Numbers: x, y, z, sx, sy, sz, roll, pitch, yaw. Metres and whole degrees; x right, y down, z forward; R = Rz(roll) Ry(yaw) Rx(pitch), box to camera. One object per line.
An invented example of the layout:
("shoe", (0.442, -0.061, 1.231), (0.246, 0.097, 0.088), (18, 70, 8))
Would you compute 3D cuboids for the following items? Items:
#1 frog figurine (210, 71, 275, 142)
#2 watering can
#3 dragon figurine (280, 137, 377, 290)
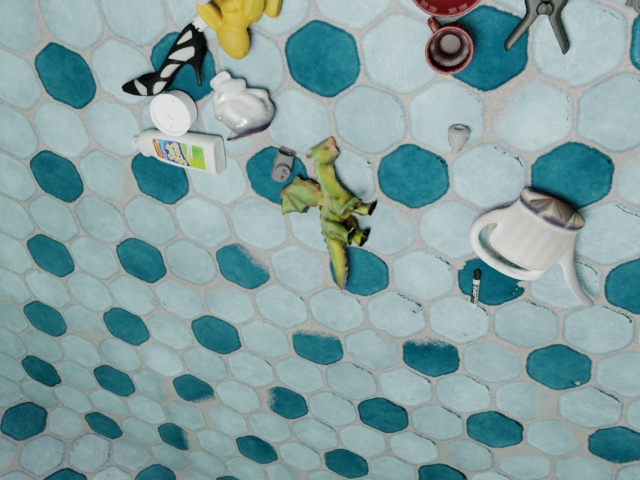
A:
("frog figurine", (-0.184, -0.321, 1.201), (0.138, 0.124, 0.157), (-23, 107, -8))
("watering can", (0.526, 0.014, 1.192), (0.348, 0.106, 0.219), (26, 124, 1))
("dragon figurine", (0.004, -0.067, 1.328), (0.244, 0.124, 0.401), (28, 125, 20))
